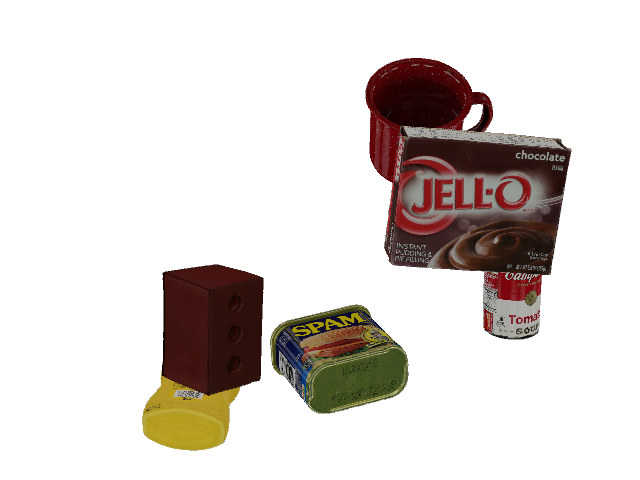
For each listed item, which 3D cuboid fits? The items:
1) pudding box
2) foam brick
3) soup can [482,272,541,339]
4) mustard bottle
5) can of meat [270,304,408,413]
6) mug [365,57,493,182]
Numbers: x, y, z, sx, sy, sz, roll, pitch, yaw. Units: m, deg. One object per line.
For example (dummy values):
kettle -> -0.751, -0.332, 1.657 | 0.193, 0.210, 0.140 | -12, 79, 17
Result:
pudding box -> 0.104, -0.027, 0.718 | 0.113, 0.090, 0.039 | 3, 21, -5
foam brick -> -0.076, 0.061, 0.751 | 0.051, 0.078, 0.052 | 13, 17, 43
soup can -> 0.227, 0.058, 1.266 | 0.068, 0.102, 0.068 | -1, 18, 0
mustard bottle -> -0.146, 0.173, 1.277 | 0.096, 0.058, 0.191 | 3, 25, 4
can of meat -> 0.017, 0.106, 0.954 | 0.102, 0.057, 0.084 | -12, 26, -20
mug -> 0.097, -0.104, 0.955 | 0.117, 0.093, 0.081 | -12, -37, -9
